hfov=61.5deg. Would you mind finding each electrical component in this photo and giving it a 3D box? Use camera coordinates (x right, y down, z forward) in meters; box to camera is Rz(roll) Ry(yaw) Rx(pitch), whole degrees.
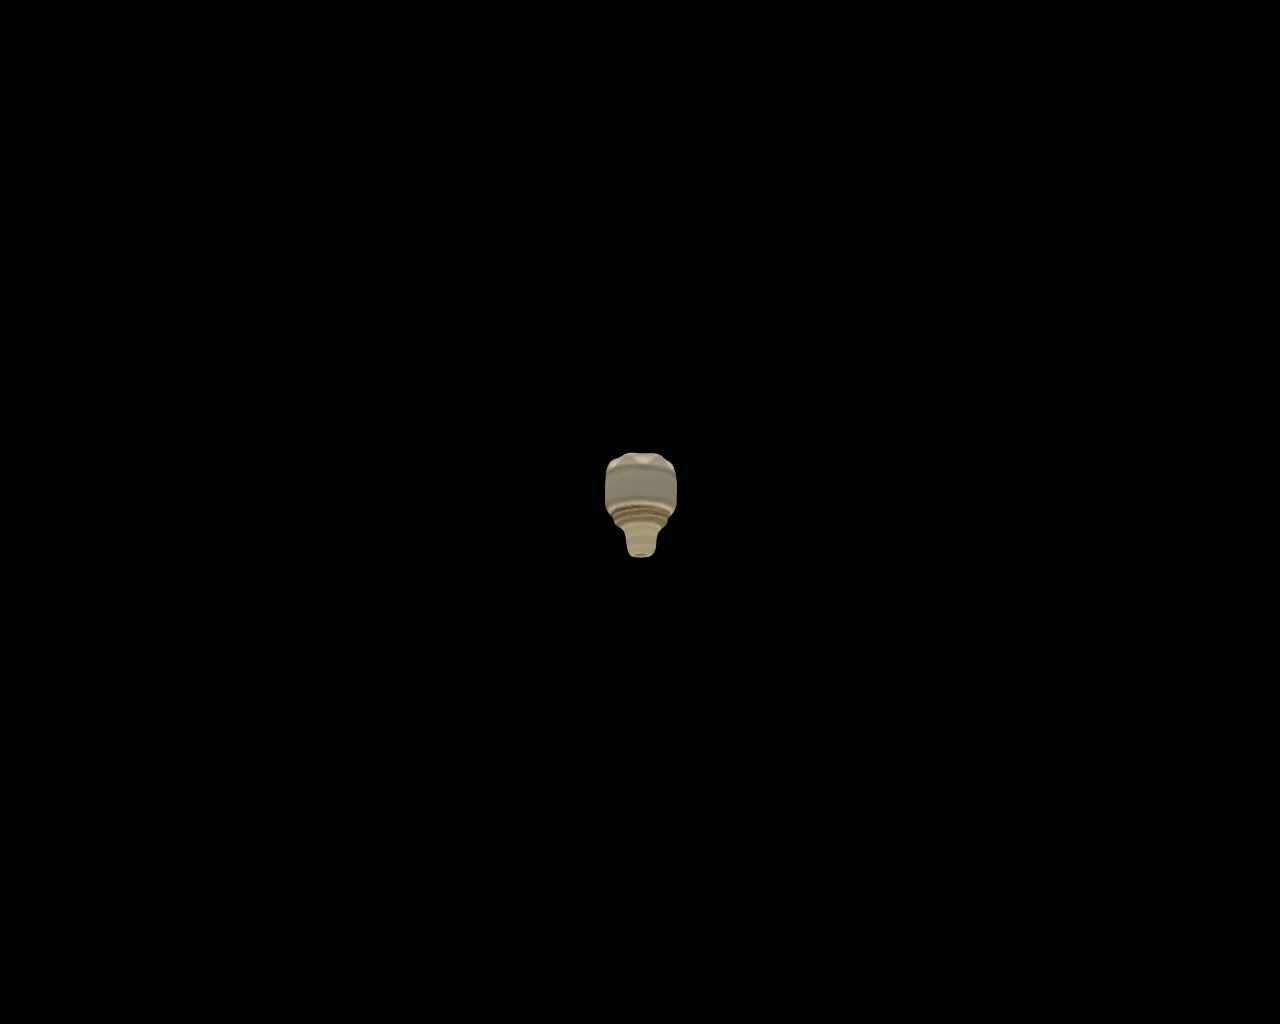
[{"bbox_3d":[0.001,-0.003,0.650,0.043,0.062,0.043,0,-16,0],"label":"electrical component"}]
